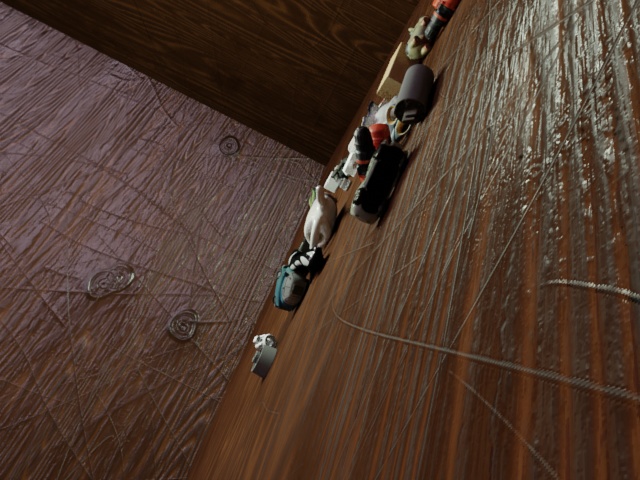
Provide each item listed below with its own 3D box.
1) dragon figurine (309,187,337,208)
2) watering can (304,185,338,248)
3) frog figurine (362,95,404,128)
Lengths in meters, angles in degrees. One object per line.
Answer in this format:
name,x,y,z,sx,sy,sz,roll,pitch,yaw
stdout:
dragon figurine,-0.018,-0.104,2.323,0.122,0.242,0.412,18,5,-3
watering can,0.006,-0.092,1.836,0.104,0.339,0.230,11,38,4
frog figurine,0.208,-0.338,1.422,0.159,0.121,0.140,-4,29,39
